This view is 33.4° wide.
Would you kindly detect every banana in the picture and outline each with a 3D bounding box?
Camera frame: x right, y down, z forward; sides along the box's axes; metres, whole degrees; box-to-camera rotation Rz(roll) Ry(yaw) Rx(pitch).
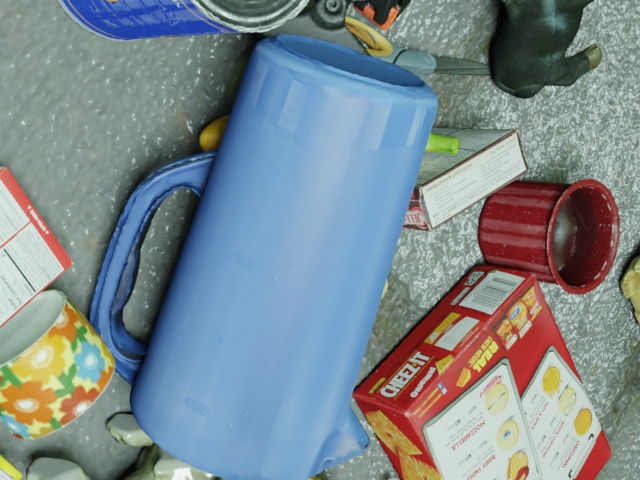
[{"bbox_3d":[-0.002,-0.073,0.723,0.197,0.070,0.037,-5,95,-31],"label":"banana"}]

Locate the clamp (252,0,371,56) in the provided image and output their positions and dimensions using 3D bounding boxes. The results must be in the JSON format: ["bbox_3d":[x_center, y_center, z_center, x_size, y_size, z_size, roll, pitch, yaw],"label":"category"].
[{"bbox_3d":[0.017,-0.157,0.691,0.171,0.039,0.120,28,87,-9],"label":"clamp"}]

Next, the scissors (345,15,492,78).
[{"bbox_3d":[0.076,-0.117,0.784,0.201,0.016,0.096,11,49,-39],"label":"scissors"}]

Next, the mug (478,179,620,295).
[{"bbox_3d":[0.193,-0.002,0.884,0.117,0.082,0.093,28,79,-38],"label":"mug"}]

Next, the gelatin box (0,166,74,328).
[{"bbox_3d":[-0.196,0.012,0.602,0.089,0.030,0.073,-45,123,-26],"label":"gelatin box"}]

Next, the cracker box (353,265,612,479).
[{"bbox_3d":[0.138,0.152,0.870,0.164,0.072,0.213,-43,122,-25],"label":"cracker box"}]

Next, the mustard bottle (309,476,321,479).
[{"bbox_3d":[-0.049,0.251,0.738,0.096,0.058,0.191,32,76,-52],"label":"mustard bottle"}]

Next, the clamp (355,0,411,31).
[{"bbox_3d":[0.093,-0.239,0.729,0.164,0.036,0.210,-36,162,-52],"label":"clamp"}]

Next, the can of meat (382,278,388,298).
[{"bbox_3d":[-0.005,0.001,0.740,0.083,0.058,0.102,-13,105,-35],"label":"can of meat"}]

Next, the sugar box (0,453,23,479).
[{"bbox_3d":[-0.252,0.167,0.570,0.176,0.048,0.093,-51,124,-17],"label":"sugar box"}]

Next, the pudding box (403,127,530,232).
[{"bbox_3d":[0.082,-0.046,0.781,0.113,0.090,0.039,-32,115,-32],"label":"pudding box"}]

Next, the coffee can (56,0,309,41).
[{"bbox_3d":[-0.079,-0.165,0.598,0.102,0.141,0.103,-7,101,-39],"label":"coffee can"}]

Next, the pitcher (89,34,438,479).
[{"bbox_3d":[-0.029,0.006,0.626,0.149,0.145,0.243,5,112,-34],"label":"pitcher"}]
